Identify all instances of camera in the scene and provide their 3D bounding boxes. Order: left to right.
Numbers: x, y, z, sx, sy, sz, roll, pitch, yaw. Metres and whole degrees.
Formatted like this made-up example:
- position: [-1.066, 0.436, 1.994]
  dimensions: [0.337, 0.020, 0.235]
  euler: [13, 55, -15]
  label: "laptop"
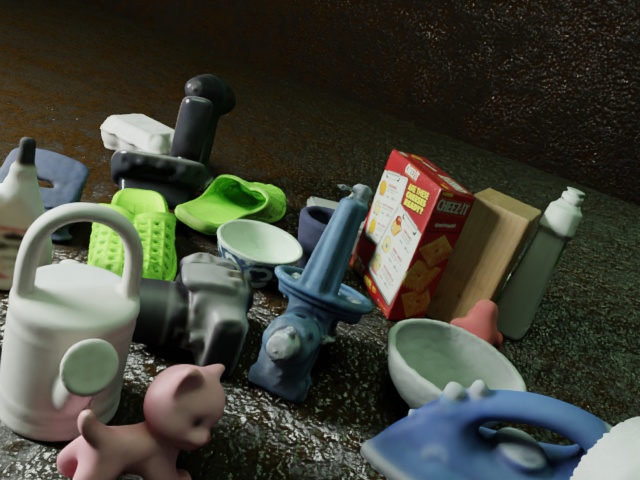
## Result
- position: [-0.150, 0.065, 0.626]
  dimensions: [0.137, 0.101, 0.143]
  euler: [11, 24, -21]
  label: "camera"

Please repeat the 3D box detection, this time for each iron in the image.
- position: [0.181, 0.197, 0.540]
  dimensions: [0.258, 0.141, 0.119]
  euler: [20, 22, 1]
  label: "iron"

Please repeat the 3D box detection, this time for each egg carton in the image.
- position: [-0.339, -0.191, 1.101]
  dimensions: [0.150, 0.069, 0.107]
  euler: [27, 23, 17]
  label: "egg carton"

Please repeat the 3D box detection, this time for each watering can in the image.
- position: [-0.196, 0.063, 0.468]
  dimensions: [0.172, 0.194, 0.101]
  euler: [34, 26, 31]
  label: "watering can"

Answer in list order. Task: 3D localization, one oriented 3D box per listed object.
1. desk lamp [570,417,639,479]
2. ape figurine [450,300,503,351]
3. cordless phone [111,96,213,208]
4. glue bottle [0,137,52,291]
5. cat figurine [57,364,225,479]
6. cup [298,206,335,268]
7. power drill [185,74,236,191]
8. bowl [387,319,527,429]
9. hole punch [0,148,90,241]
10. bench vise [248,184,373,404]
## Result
- position: [0.233, 0.253, 0.360]
  dimensions: [0.118, 0.213, 0.202]
  euler: [10, 24, -21]
  label: "desk lamp"
- position: [0.224, 0.125, 0.806]
  dimensions: [0.077, 0.092, 0.076]
  euler: [25, 23, 13]
  label: "ape figurine"
- position: [-0.254, -0.155, 0.934]
  dimensions: [0.148, 0.185, 0.094]
  euler: [6, 26, -29]
  label: "cordless phone"
- position: [-0.319, -0.027, 0.603]
  dimensions: [0.078, 0.173, 0.037]
  euler: [6, 26, -31]
  label: "glue bottle"
- position: [-0.128, 0.141, 0.445]
  dimensions: [0.128, 0.118, 0.067]
  euler: [0, 29, -39]
  label: "cat figurine"
- position: [0.008, 0.003, 0.906]
  dimensions: [0.091, 0.095, 0.118]
  euler: [30, 25, 24]
  label: "cup"
- position: [-0.215, -0.203, 1.046]
  dimensions: [0.075, 0.208, 0.229]
  euler: [19, 22, -2]
  label: "power drill"
- position: [0.148, 0.168, 0.669]
  dimensions: [0.167, 0.075, 0.167]
  euler: [17, 22, -7]
  label: "bowl"
- position: [-0.366, -0.061, 0.750]
  dimensions: [0.109, 0.091, 0.101]
  euler: [14, 23, -12]
  label: "hole punch"
- position: [0.010, 0.056, 0.621]
  dimensions: [0.121, 0.220, 0.207]
  euler: [16, 22, -7]
  label: "bench vise"
